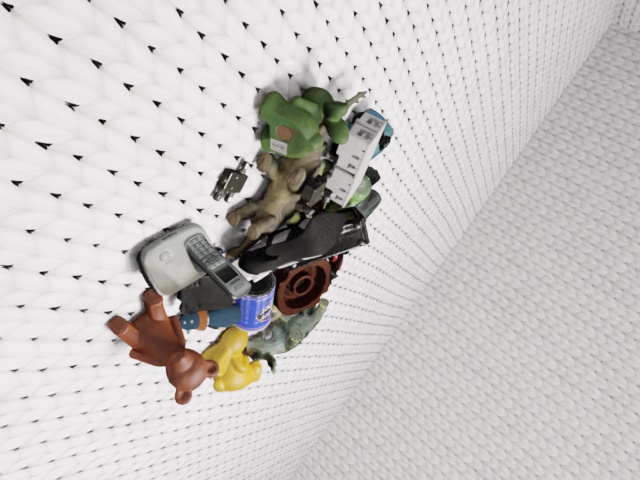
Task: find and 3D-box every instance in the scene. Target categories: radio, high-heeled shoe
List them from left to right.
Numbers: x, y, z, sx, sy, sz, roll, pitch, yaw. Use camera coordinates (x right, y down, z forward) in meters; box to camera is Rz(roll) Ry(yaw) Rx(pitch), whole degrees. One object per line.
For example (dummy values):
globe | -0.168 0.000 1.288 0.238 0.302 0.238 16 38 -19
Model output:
high-heeled shoe | -0.062 0.006 1.183 0.249 0.145 0.086 -28 101 -36
radio | -0.003 -0.004 1.278 0.230 0.131 0.073 -19 107 -6

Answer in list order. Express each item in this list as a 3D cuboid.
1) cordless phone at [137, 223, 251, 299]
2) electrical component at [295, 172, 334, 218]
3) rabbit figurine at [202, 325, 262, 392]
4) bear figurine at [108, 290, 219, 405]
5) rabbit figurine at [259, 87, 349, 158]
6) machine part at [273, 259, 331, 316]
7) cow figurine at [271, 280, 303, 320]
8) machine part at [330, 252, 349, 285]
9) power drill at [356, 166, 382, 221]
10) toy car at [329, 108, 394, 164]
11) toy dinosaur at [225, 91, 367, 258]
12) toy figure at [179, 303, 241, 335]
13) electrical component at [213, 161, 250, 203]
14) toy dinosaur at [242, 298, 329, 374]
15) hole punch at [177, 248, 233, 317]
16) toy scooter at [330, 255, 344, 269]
cordless phone | -0.230 0.066 0.990 0.146 0.184 0.088 -34 154 -40
electrical component | -0.008 -0.091 1.121 0.102 0.045 0.078 -40 165 -49
rabbit figurine | -0.243 0.309 1.437 0.162 0.122 0.173 -10 118 -47
bear figurine | -0.299 0.213 1.048 0.120 0.196 0.131 -40 152 -24
rabbit figurine | -0.019 -0.246 1.042 0.170 0.159 0.121 -56 153 -38
machine part | -0.052 0.110 1.389 0.179 0.056 0.179 -23 132 -28
cow figurine | -0.098 0.134 1.480 0.195 0.086 0.127 -57 152 2
machine part | 0.042 0.078 1.542 0.139 0.039 0.084 -63 180 -26
power drill | 0.102 -0.098 1.542 0.232 0.086 0.207 -42 151 -30
toy car | 0.101 -0.235 1.325 0.161 0.109 0.103 -47 175 3
toy dinosaur | -0.058 -0.135 1.160 0.471 0.105 0.198 -51 166 16
toy figure | -0.258 0.180 1.237 0.154 0.064 0.058 -5 150 -35
electrical component | -0.173 -0.116 1.055 0.094 0.021 0.063 -59 156 11
toy dinosaur | -0.085 0.273 1.664 0.405 0.131 0.192 -32 161 -51
hole punch | -0.247 0.085 1.136 0.116 0.092 0.142 -6 138 -22
toy scooter | 0.015 0.098 1.654 0.184 0.075 0.135 -53 158 3
